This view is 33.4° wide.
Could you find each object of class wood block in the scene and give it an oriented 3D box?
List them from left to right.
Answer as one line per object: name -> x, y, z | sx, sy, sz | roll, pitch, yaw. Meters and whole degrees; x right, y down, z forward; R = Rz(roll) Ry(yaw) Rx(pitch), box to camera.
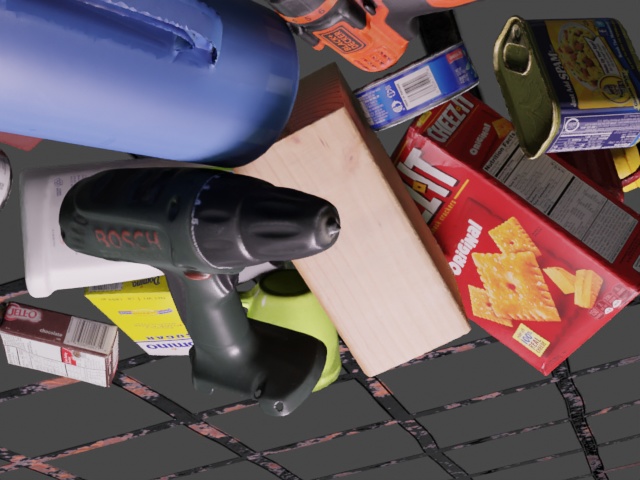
wood block -> 0.024, -0.012, 0.793 | 0.090, 0.091, 0.206 | -26, 117, 12

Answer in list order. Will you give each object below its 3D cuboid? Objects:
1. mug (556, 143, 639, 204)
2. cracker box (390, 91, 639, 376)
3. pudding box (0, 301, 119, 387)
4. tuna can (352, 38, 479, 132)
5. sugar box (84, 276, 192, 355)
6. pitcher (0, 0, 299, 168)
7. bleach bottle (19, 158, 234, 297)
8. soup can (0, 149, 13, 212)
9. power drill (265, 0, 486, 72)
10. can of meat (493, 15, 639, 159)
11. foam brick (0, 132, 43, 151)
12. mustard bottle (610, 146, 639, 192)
mug -> 0.218, -0.061, 0.901 | 0.117, 0.081, 0.093 | -15, 153, 10
cracker box -> 0.144, -0.004, 0.860 | 0.214, 0.072, 0.164 | 36, 148, 5
pudding box -> -0.261, 0.106, 1.073 | 0.113, 0.039, 0.090 | 15, 152, -2
tuna can -> 0.068, -0.109, 0.754 | 0.086, 0.034, 0.086 | -25, -173, 3
sugar box -> -0.154, 0.068, 1.048 | 0.093, 0.048, 0.176 | -2, 153, 13
pitcher -> -0.124, -0.114, 0.610 | 0.242, 0.149, 0.145 | 10, 127, -43
bleach bottle -> -0.106, -0.016, 0.847 | 0.250, 0.102, 0.068 | -4, 171, -11
soup can -> -0.277, -0.052, 0.751 | 0.069, 0.068, 0.102 | -24, 152, 25
power drill -> 0.056, -0.170, 0.627 | 0.188, 0.057, 0.184 | -13, 162, 28
can of meat -> 0.181, -0.112, 0.764 | 0.083, 0.102, 0.057 | -5, 152, -16
foam brick -> -0.211, -0.101, 0.695 | 0.053, 0.051, 0.078 | -31, 147, 34
mustard bottle -> 0.328, -0.086, 0.918 | 0.192, 0.058, 0.096 | -20, 157, 19
